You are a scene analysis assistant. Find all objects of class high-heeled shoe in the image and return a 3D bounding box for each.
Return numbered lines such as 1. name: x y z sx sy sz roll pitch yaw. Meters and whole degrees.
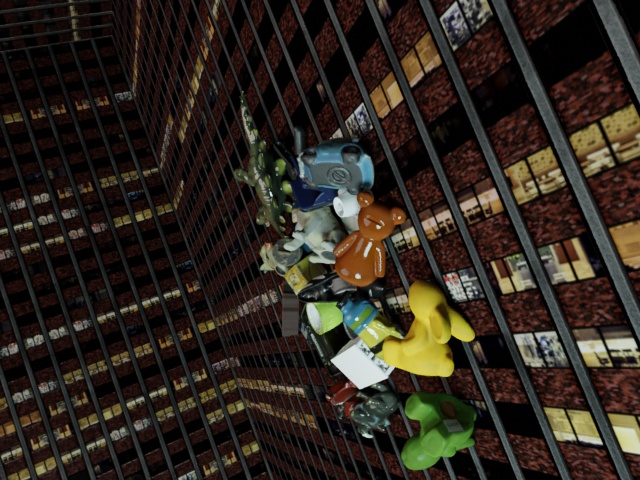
1. high-heeled shoe: 0.044 0.118 1.278 0.249 0.145 0.086 -4 105 68

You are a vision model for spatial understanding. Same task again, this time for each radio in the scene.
1. radio: 0.026 0.274 1.525 0.229 0.073 0.131 64 155 19

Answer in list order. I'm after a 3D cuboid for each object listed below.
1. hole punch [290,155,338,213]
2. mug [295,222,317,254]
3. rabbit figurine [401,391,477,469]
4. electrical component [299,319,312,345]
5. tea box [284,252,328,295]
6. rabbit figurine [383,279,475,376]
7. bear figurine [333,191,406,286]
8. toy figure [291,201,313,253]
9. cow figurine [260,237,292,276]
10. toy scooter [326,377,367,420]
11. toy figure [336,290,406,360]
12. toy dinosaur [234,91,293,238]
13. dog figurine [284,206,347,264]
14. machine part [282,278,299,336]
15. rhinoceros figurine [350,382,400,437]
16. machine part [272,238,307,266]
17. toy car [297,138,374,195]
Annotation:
1. hole punch: -0.005 -0.137 1.214 0.092 0.116 0.142 86 165 -47
2. mug: -0.003 -0.004 1.374 0.107 0.081 0.109 40 137 36
3. rabbit figurine: 0.225 0.384 1.071 0.121 0.159 0.170 54 133 38
4. electrical component: -0.027 0.265 1.671 0.075 0.048 0.119 57 154 29
5. tea box: -0.036 0.106 1.509 0.098 0.068 0.169 55 159 1
6. rabbit figurine: 0.201 0.163 1.016 0.162 0.122 0.173 7 95 61
7. bear figurine: 0.102 -0.006 1.127 0.132 0.120 0.195 -48 -21 -70
8. toy figure: -0.041 -0.044 1.461 0.058 0.064 0.154 -13 -98 -68
9. cow figurine: -0.135 0.061 1.717 0.195 0.085 0.127 30 128 55
10. toy scooter: 0.077 0.427 1.453 0.075 0.135 0.183 39 143 48
11. toy figure: 0.112 0.191 1.205 0.180 0.082 0.089 38 108 3
12. toy dinosaur: -0.157 -0.188 1.556 0.199 0.105 0.470 -4 113 58
13. dog figurine: 0.014 -0.052 1.290 0.121 0.172 0.190 -31 35 55
14. machine part: -0.089 0.208 1.661 0.179 0.056 0.179 -176 88 -87
15. rhinoceros figurine: 0.139 0.437 1.379 0.112 0.073 0.190 25 133 -4
16. machine part: -0.082 0.032 1.497 0.243 0.079 0.079 22 -132 -86
17. toy car: 0.039 -0.163 1.121 0.109 0.162 0.103 78 -158 -43
